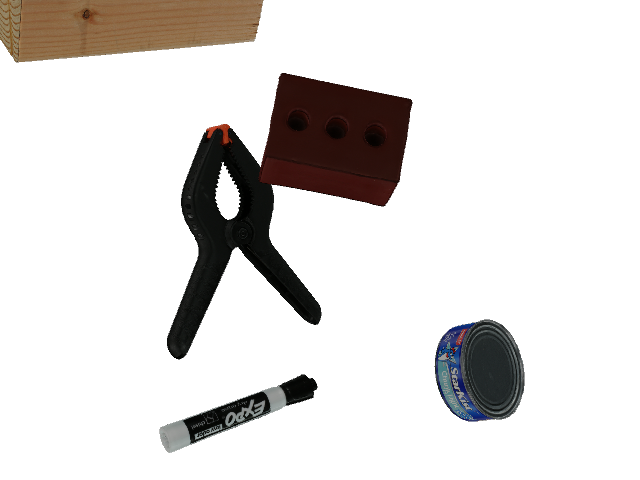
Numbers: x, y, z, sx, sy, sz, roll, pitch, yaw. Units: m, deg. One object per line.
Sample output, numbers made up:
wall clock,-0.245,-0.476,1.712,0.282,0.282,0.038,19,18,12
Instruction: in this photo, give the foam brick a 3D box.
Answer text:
foam brick,0.008,-0.057,0.613,0.078,0.053,0.051,10,-14,-2

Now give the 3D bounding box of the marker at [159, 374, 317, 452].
marker,-0.056,0.121,0.760,0.120,0.020,0.020,-17,8,-27

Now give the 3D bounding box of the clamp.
clamp,-0.072,-0.002,0.993,0.164,0.210,0.036,-3,0,-37

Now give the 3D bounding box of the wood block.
wood block,-0.153,-0.209,0.850,0.205,0.091,0.090,-12,44,-32

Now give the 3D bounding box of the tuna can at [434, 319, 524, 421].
tuna can,0.137,0.113,0.922,0.085,0.086,0.034,0,-12,-45
